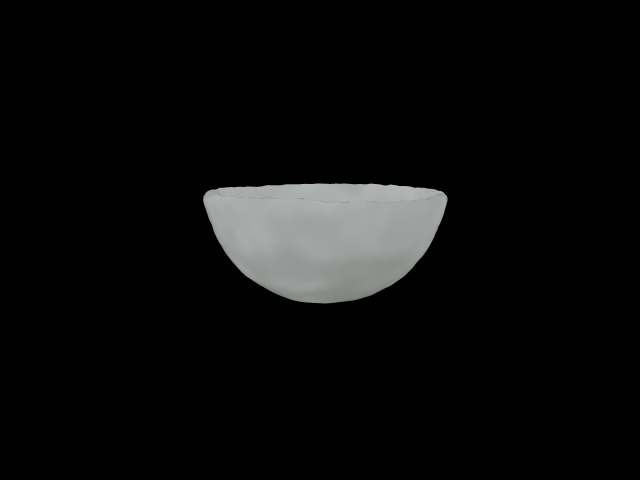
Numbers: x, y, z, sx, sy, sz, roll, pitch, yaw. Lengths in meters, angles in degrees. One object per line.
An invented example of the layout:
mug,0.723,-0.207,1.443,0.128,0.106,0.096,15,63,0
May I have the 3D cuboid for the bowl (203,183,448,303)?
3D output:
bowl,0.004,0.001,0.400,0.167,0.075,0.167,0,9,0
